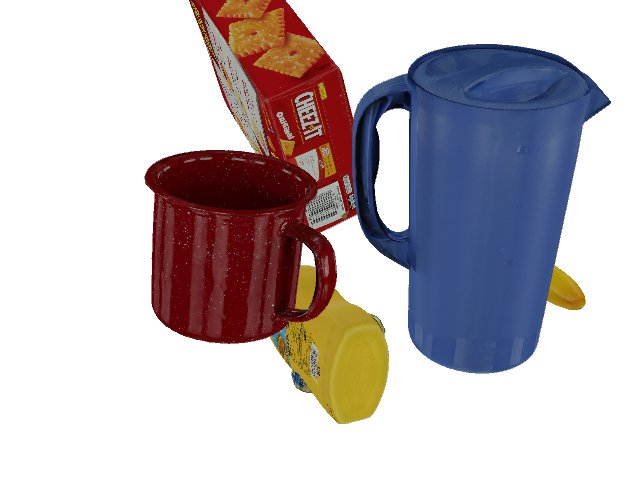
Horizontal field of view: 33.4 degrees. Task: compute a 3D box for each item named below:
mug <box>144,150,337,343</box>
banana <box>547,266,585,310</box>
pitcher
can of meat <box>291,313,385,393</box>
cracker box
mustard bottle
[{"bbox_3d":[-0.041,0.007,0.582,0.117,0.081,0.093,20,27,28],"label":"mug"},{"bbox_3d":[0.186,0.034,1.095,0.198,0.037,0.069,11,38,33],"label":"banana"},{"bbox_3d":[0.117,-0.021,0.829,0.149,0.243,0.144,24,37,35],"label":"pitcher"},{"bbox_3d":[0.019,0.135,1.278,0.102,0.084,0.057,3,25,-15],"label":"can of meat"},{"bbox_3d":[-0.039,-0.134,0.923,0.072,0.164,0.214,-25,48,-7],"label":"cracker box"},{"bbox_3d":[-0.009,0.076,0.955,0.058,0.096,0.192,-11,27,-24],"label":"mustard bottle"}]
